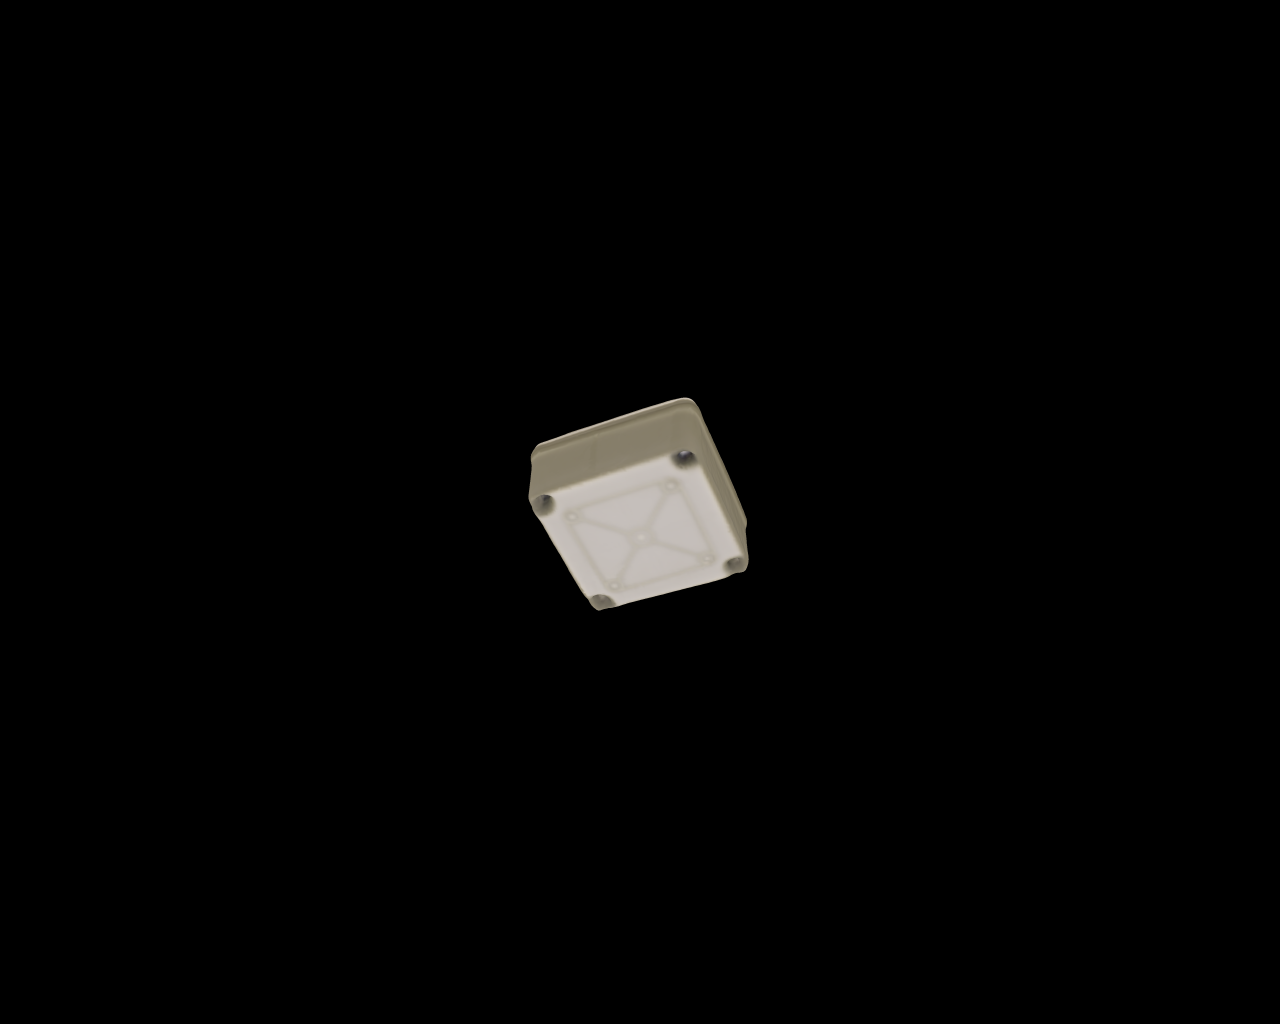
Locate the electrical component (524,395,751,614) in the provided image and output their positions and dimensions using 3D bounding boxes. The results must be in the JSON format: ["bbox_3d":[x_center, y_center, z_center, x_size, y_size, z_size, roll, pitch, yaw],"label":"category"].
[{"bbox_3d":[0.001,-0.003,0.650,0.109,0.108,0.056,-17,39,14],"label":"electrical component"}]
